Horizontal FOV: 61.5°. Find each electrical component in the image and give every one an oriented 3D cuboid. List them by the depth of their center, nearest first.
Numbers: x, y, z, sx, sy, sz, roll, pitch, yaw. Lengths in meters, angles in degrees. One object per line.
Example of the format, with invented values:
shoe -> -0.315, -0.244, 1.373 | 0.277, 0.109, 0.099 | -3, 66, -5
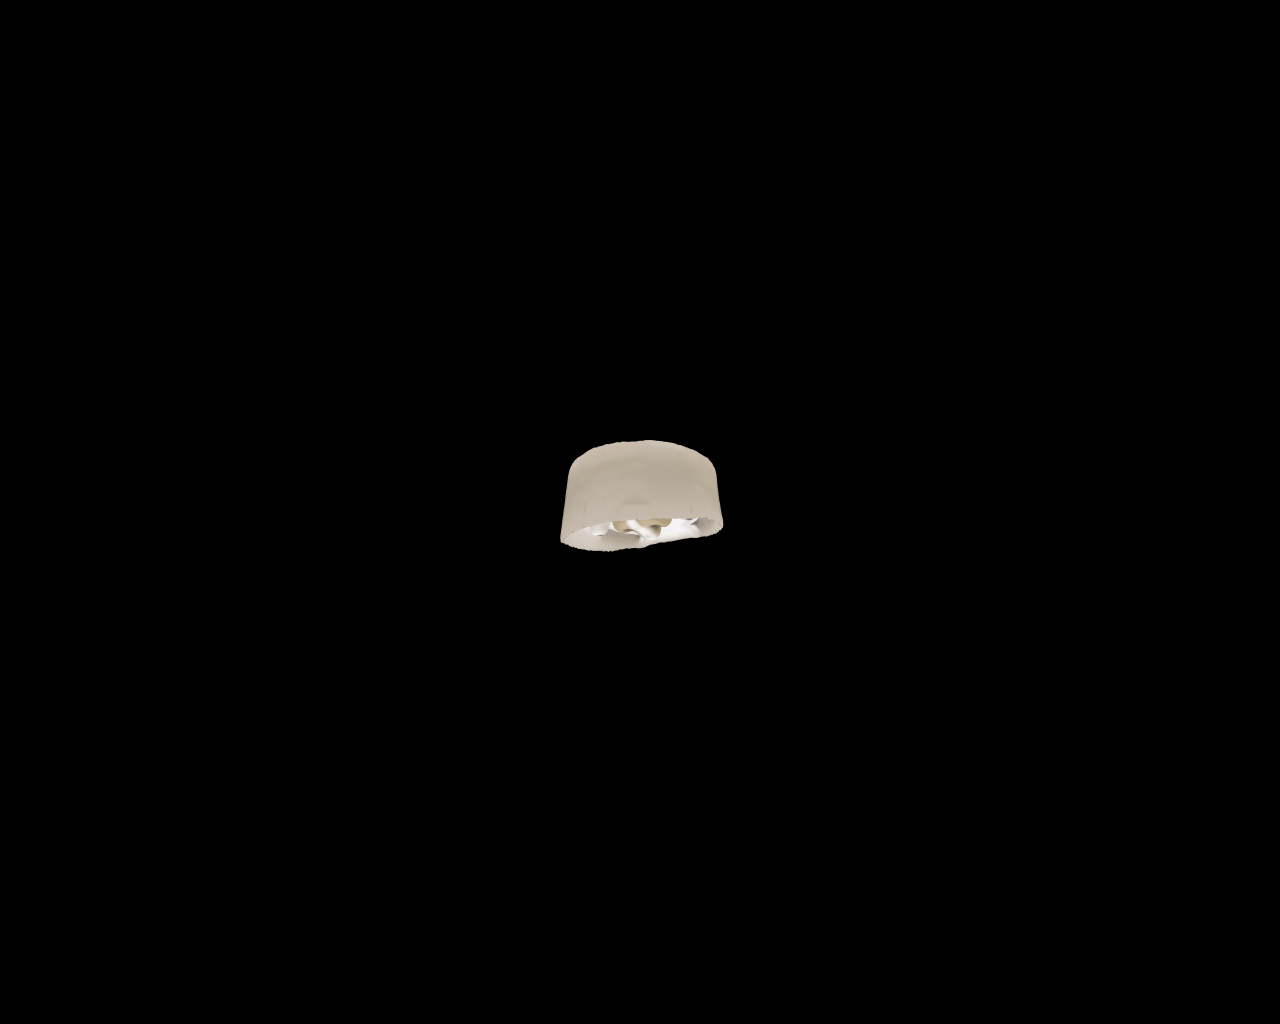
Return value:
electrical component -> 0.001, -0.003, 0.650 | 0.099, 0.064, 0.099 | 0, -23, 0
